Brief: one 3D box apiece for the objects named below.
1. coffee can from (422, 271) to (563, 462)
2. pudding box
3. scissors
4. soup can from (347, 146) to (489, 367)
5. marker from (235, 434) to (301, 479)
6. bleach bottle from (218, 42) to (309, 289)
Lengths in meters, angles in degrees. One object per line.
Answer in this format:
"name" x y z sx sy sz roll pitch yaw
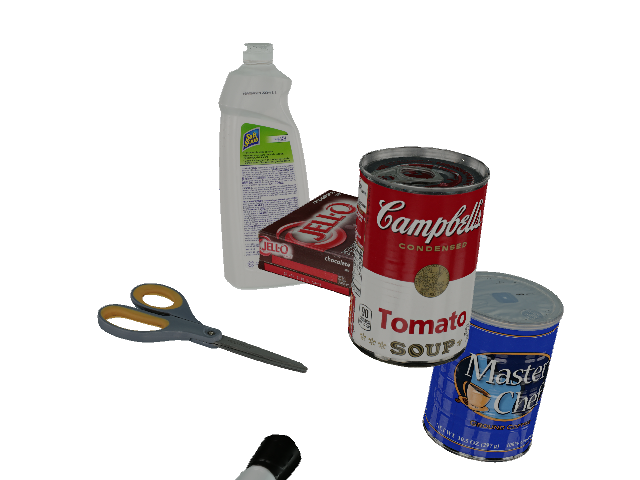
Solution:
"coffee can" 0.154 0.112 0.963 0.103 0.140 0.103 6 23 -3
"pudding box" 0.017 0.000 0.851 0.090 0.039 0.113 17 26 26
"scissors" -0.107 0.079 1.004 0.202 0.016 0.096 9 30 2
"soup can" 0.051 0.008 0.572 0.068 0.102 0.068 3 22 -1
"marker" -0.037 0.112 0.415 0.020 0.020 0.121 0 22 23
"bleach bottle" -0.055 -0.079 1.114 0.102 0.251 0.068 -6 16 -22
